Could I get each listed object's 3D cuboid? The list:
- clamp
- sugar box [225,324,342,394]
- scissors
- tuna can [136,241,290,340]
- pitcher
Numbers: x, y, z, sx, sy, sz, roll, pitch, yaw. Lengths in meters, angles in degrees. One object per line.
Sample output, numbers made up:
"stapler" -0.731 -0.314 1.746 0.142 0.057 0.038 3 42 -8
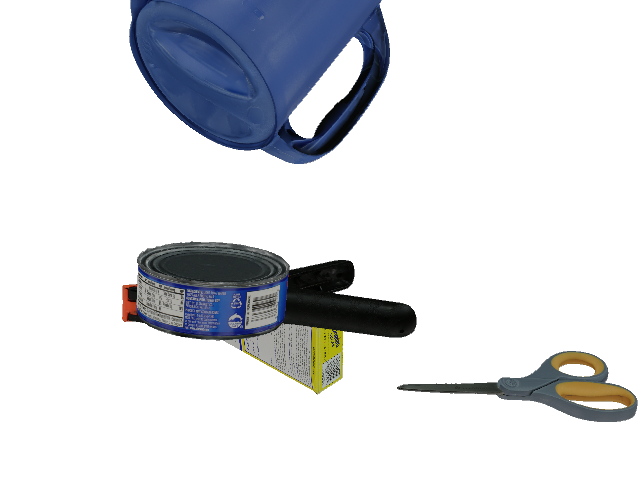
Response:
"clamp" -0.040 0.046 0.802 0.209 0.036 0.165 -2 11 -22
"sugar box" -0.054 0.083 1.130 0.176 0.093 0.048 27 40 37
"scissors" 0.169 0.117 0.917 0.202 0.016 0.096 9 28 4
"tuna can" -0.061 0.027 0.604 0.086 0.034 0.086 4 14 -1
"pitcher" -0.014 -0.184 0.815 0.145 0.242 0.149 23 -32 28
